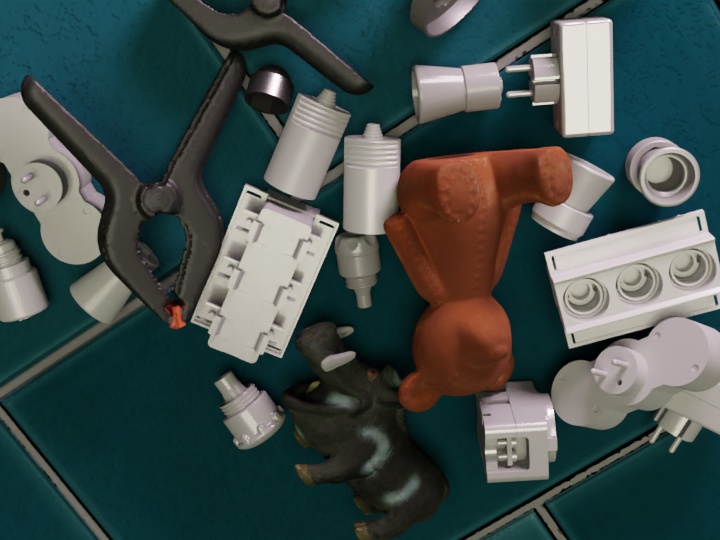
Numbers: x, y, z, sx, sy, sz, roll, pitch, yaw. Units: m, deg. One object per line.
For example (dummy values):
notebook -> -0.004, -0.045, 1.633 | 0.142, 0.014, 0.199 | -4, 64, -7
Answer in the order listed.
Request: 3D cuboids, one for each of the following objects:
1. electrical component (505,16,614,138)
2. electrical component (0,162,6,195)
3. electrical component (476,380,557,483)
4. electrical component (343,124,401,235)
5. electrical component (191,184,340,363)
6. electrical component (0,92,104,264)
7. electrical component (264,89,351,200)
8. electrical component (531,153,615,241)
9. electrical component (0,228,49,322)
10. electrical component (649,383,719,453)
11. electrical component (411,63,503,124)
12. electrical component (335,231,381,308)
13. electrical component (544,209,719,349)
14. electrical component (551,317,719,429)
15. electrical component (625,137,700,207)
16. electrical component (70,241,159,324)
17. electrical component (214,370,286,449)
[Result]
electrical component -> 0.146, -0.142, 0.800 | 0.076, 0.047, 0.083 | -4, 106, 2
electrical component -> -0.305, -0.069, 0.829 | 0.055, 0.047, 0.055 | 0, 106, 1
electrical component -> 0.124, 0.127, 0.856 | 0.056, 0.089, 0.050 | -4, 106, 2
electrical component -> 0.009, -0.071, 0.825 | 0.043, 0.043, 0.081 | 1, 106, 1
electrical component -> -0.076, 0.006, 0.838 | 0.079, 0.063, 0.121 | 22, 105, -5
electrical component -> -0.239, -0.066, 0.815 | 0.052, 0.073, 0.138 | -26, 104, 8
electrical component -> -0.038, -0.099, 0.818 | 0.043, 0.043, 0.081 | 23, 105, -5
electrical component -> 0.162, -0.056, 0.826 | 0.045, 0.045, 0.055 | 26, 105, -6
electrical component -> -0.276, 0.005, 0.853 | 0.040, 0.040, 0.078 | -14, 105, 5
electrical component -> 0.264, 0.113, 0.871 | 0.066, 0.047, 0.076 | 26, 105, -6
electrical component -> 0.074, -0.135, 0.807 | 0.065, 0.044, 0.044 | -7, 106, -2
electrical component -> 0.000, 0.000, 0.850 | 0.035, 0.035, 0.061 | -7, 109, 3
electrical component -> 0.210, 0.004, 0.832 | 0.121, 0.063, 0.078 | -16, 105, 6
electrical component -> 0.205, 0.079, 0.825 | 0.138, 0.052, 0.074 | -30, 149, 34
electrical component -> 0.227, -0.075, 0.813 | 0.045, 0.055, 0.045 | 0, 106, 1
electrical component -> -0.192, 0.005, 0.852 | 0.044, 0.044, 0.065 | 44, 97, -11
electrical component -> -0.094, 0.112, 0.880 | 0.048, 0.048, 0.062 | -34, 96, 10
